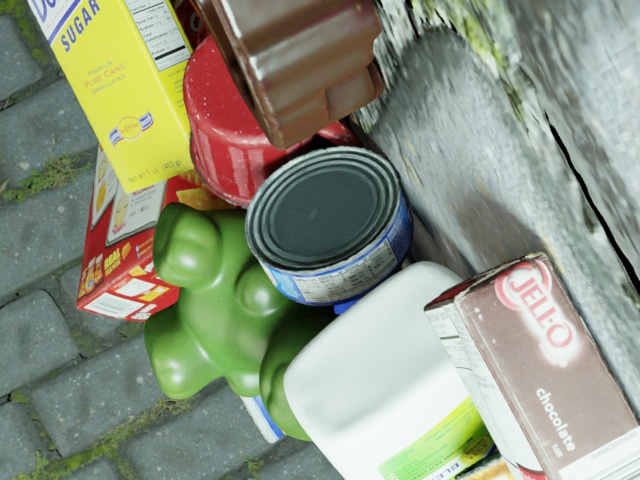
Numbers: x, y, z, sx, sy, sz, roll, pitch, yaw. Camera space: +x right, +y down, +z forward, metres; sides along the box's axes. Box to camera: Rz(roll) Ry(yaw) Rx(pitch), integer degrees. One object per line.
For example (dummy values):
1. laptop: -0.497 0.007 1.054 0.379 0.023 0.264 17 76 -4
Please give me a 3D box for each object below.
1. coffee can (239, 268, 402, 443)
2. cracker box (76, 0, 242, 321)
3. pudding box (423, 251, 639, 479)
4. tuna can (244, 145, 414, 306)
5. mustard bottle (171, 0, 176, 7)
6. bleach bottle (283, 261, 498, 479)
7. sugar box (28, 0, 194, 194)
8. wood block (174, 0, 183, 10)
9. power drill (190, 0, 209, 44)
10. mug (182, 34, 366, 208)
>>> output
1. coffee can: 0.001 0.070 0.782 0.103 0.140 0.103 62 177 5
2. cracker box: -0.122 -0.058 0.854 0.164 0.072 0.213 -31 49 51
3. pudding box: 0.082 0.062 0.381 0.113 0.039 0.090 64 177 4
4. tuna can: 0.006 -0.008 0.564 0.086 0.086 0.033 59 178 44
5. mustard bottle: -0.143 -0.210 0.808 0.191 0.058 0.096 -87 -22 -44
6. bleach bottle: 0.077 0.119 0.566 0.068 0.102 0.250 52 179 44
7. sugar box: -0.130 -0.124 0.697 0.094 0.048 0.176 -16 107 47
8. wood block: -0.137 -0.221 0.976 0.206 0.090 0.091 64 175 -32
9. power drill: -0.093 -0.204 0.721 0.187 0.057 0.184 63 179 -25
10. mug: -0.025 -0.069 0.621 0.117 0.093 0.081 30 164 11
